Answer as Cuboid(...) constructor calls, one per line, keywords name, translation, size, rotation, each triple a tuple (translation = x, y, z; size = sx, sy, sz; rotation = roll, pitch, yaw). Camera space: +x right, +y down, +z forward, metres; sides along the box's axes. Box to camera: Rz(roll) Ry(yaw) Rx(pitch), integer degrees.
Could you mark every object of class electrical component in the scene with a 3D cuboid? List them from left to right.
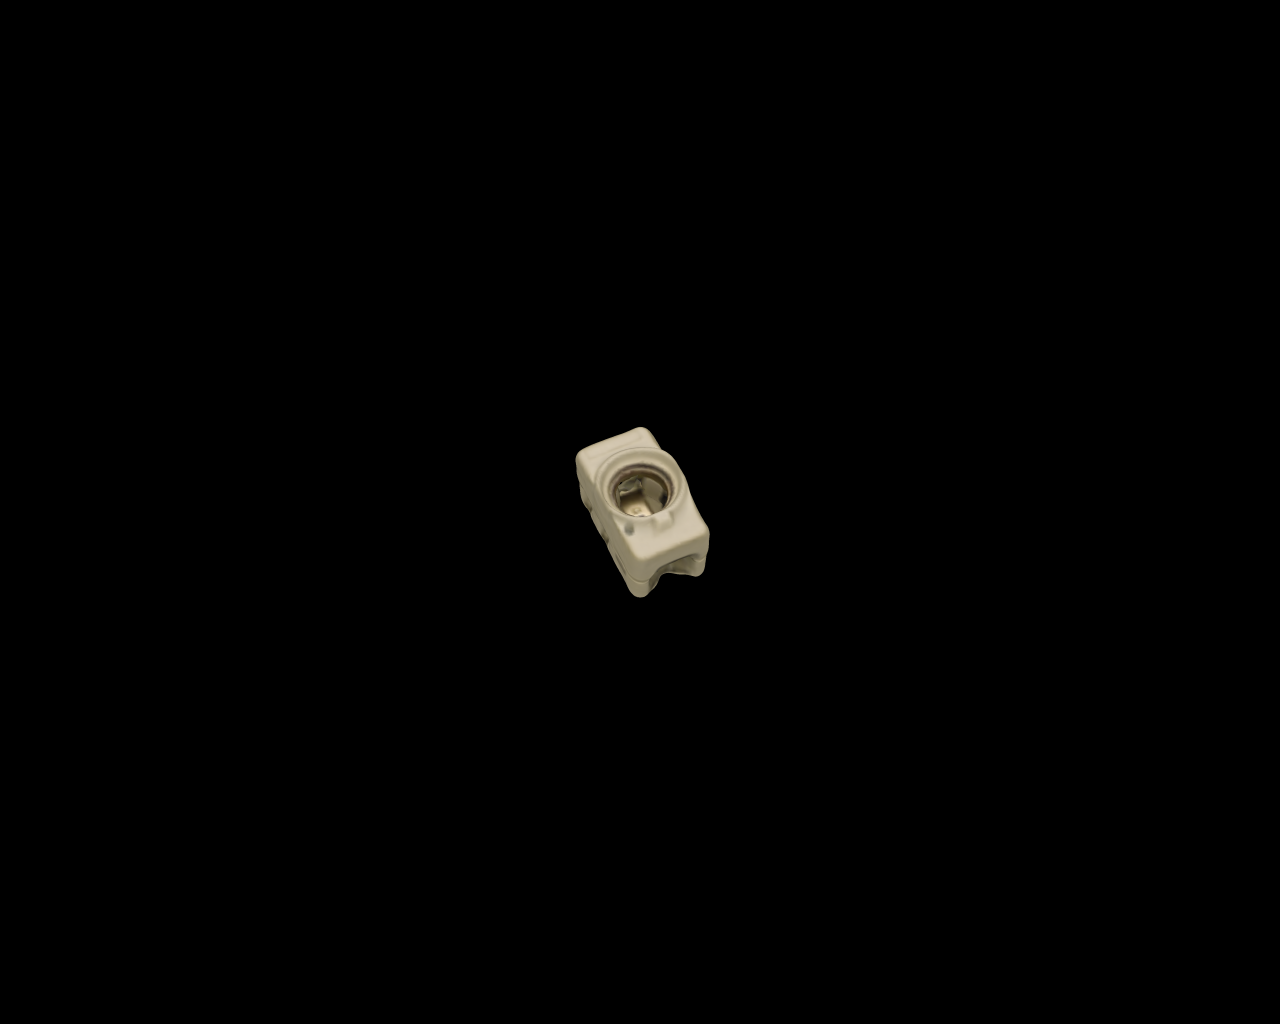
Cuboid(name="electrical component", translation=(0.001, -0.003, 0.650), size=(0.050, 0.089, 0.055), rotation=(-21, -32, -14))
